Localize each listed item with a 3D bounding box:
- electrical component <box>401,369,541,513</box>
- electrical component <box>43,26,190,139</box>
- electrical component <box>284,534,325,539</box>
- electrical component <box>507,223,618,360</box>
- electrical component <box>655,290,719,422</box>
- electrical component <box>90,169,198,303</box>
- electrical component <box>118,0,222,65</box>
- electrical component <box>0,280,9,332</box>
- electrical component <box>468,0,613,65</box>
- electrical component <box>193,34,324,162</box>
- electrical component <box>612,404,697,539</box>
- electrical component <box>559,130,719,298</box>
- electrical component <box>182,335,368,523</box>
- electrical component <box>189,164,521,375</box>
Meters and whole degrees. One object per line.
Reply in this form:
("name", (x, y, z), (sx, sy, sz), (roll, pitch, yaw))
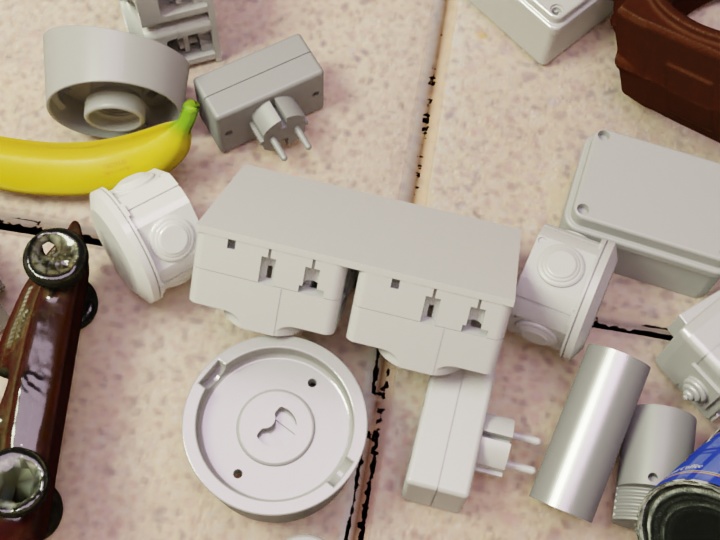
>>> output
("electrical component", (0.072, 0.105, 0.660), (0.076, 0.047, 0.083), (14, 66, 4))
("electrical component", (-0.166, -0.130, 0.732), (0.099, 0.099, 0.064), (0, 72, -2))
("electrical component", (-0.032, 0.179, 0.618), (0.045, 0.055, 0.045), (1, 66, -2))
("electrical component", (0.129, 0.013, 0.686), (0.051, 0.080, 0.080), (22, 67, 13))
("electrical component", (0.233, 0.046, 0.683), (0.096, 0.061, 0.061), (-35, 72, -16))
("electrical component", (-0.136, -0.023, 0.693), (0.051, 0.080, 0.080), (-30, 70, -20))
("electrical component", (-0.159, -0.248, 0.778), (0.060, 0.105, 0.186), (-16, 67, -9))
("electrical component", (-0.268, 0.005, 0.691), (0.056, 0.050, 0.089), (-37, 72, -16))
("electrical component", (0.141, -0.228, 0.806), (0.109, 0.056, 0.108), (-39, 73, -17))
("electrical component", (-0.061, -0.109, 0.751), (0.083, 0.047, 0.075), (-26, 69, -13))
("electrical component", (0.179, 0.127, 0.656), (0.043, 0.043, 0.081), (12, 66, 4))
("electrical component", (0.196, -0.038, 0.723), (0.113, 0.057, 0.078), (18, 67, 6))
("electrical component", (-0.050, 0.100, 0.650), (0.108, 0.060, 0.108), (1, 66, -2))
("electrical component", (0.000, 0.000, 0.668), (0.186, 0.060, 0.105), (14, 26, 4))
